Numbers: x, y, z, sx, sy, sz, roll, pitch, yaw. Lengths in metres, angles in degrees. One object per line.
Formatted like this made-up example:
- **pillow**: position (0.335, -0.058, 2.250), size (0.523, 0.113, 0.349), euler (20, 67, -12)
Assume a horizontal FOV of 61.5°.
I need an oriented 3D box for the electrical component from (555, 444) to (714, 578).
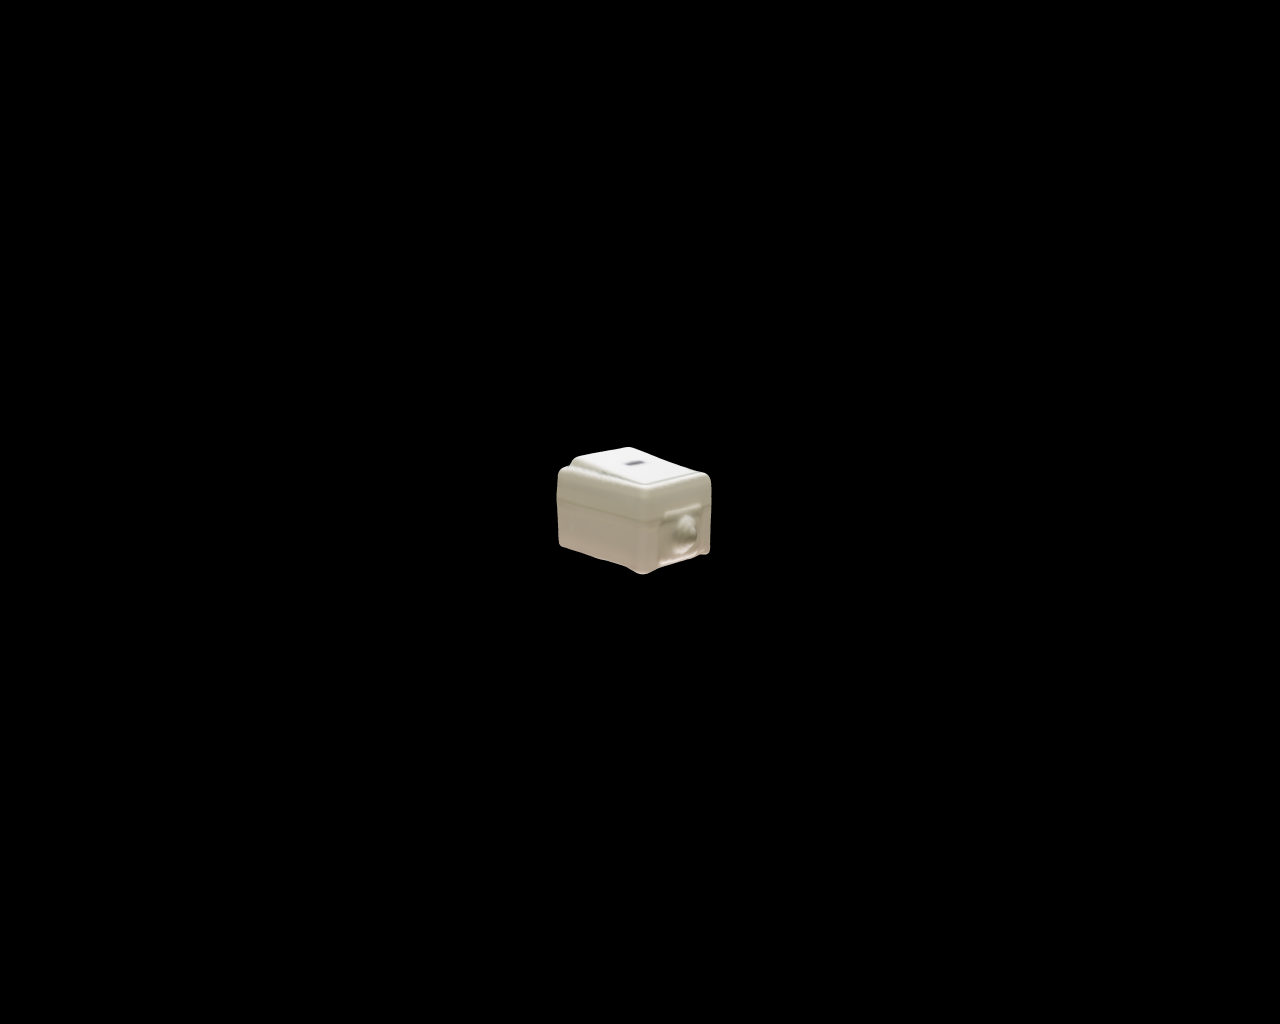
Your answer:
- **electrical component**: position (0.001, -0.003, 0.650), size (0.062, 0.061, 0.096), euler (-14, 20, -42)
